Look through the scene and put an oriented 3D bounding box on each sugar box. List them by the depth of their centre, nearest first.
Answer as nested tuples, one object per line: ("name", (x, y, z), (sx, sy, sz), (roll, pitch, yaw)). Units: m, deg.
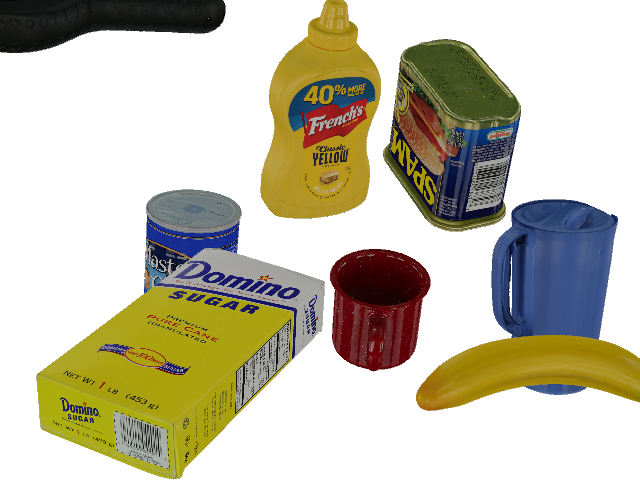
("sugar box", (-0.077, 0.065, 0.641), (0.093, 0.048, 0.176), (16, 33, 21))

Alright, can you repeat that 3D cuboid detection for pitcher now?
("pitcher", (0.302, 0.076, 1.397), (0.149, 0.243, 0.144), (5, 21, 14))

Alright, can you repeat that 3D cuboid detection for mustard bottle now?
("mustard bottle", (0.003, -0.112, 0.908), (0.096, 0.192, 0.058), (-8, 37, -21))

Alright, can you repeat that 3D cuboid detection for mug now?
("mug", (0.053, 0.074, 0.995), (0.093, 0.081, 0.117), (3, 34, 0))

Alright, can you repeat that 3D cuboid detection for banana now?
("banana", (0.165, 0.099, 0.795), (0.197, 0.037, 0.069), (2, 32, -7))

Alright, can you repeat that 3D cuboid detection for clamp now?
("clamp", (-0.156, -0.147, 0.638), (0.171, 0.039, 0.120), (-11, 31, -29))

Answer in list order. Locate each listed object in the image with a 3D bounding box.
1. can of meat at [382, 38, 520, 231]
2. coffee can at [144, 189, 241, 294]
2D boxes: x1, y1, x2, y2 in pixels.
("can of meat", (0.085, -0.070, 0.696), (0.057, 0.084, 0.102), (-11, 43, -18))
("coffee can", (-0.143, 0.027, 1.181), (0.103, 0.140, 0.103), (5, 25, -3))
